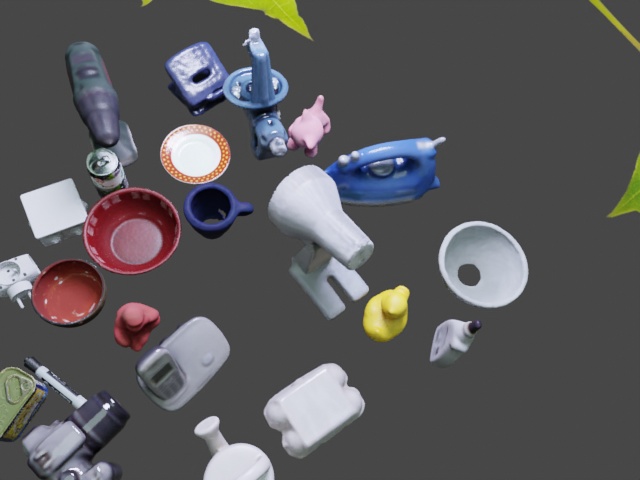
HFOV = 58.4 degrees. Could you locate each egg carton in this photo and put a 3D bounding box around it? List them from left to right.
[{"bbox_3d":[-0.009,0.271,0.923,0.150,0.069,0.107,-32,76,-19],"label":"egg carton"}]

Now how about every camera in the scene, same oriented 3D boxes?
[{"bbox_3d":[-0.341,0.300,0.840,0.143,0.101,0.137,42,68,9],"label":"camera"}]

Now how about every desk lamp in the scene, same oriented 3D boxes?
[{"bbox_3d":[0.009,0.003,0.957,0.118,0.213,0.203,-36,77,-20],"label":"desk lamp"}]

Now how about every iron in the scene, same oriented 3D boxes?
[{"bbox_3d":[0.107,-0.139,1.070,0.258,0.141,0.118,-10,70,-13],"label":"iron"}]

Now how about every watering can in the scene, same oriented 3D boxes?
[{"bbox_3d":[-0.120,0.336,0.810,0.173,0.194,0.101,34,67,6],"label":"watering can"}]

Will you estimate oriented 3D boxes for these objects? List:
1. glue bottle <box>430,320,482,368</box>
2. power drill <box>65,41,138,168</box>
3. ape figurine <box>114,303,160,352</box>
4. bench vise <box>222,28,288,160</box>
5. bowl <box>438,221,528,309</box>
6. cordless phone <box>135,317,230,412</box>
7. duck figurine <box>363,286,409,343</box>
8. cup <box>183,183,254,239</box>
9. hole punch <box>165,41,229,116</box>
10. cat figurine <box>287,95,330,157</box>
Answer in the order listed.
[{"bbox_3d":[0.229,0.162,0.950,0.037,0.173,0.078,20,66,0],"label":"glue bottle"},{"bbox_3d":[-0.373,-0.212,0.985,0.076,0.208,0.229,-19,72,-16],"label":"power drill"},{"bbox_3d":[-0.298,0.131,0.921,0.078,0.092,0.076,-21,73,-16],"label":"ape figurine"},{"bbox_3d":[-0.095,-0.264,1.046,0.122,0.219,0.207,-35,77,-20],"label":"bench vise"},{"bbox_3d":[0.290,0.054,1.058,0.167,0.074,0.167,3,68,-8],"label":"bowl"},{"bbox_3d":[-0.210,0.176,0.866,0.094,0.185,0.148,39,67,8],"label":"cordless phone"},{"bbox_3d":[0.121,0.125,0.995,0.077,0.086,0.105,33,67,5],"label":"duck figurine"},{"bbox_3d":[-0.177,-0.042,1.010,0.118,0.095,0.091,-2,68,-10],"label":"cup"},{"bbox_3d":[-0.232,-0.315,1.114,0.109,0.091,0.101,-39,78,-21],"label":"hole punch"},{"bbox_3d":[-0.019,-0.219,1.095,0.067,0.117,0.128,22,66,1],"label":"cat figurine"}]
